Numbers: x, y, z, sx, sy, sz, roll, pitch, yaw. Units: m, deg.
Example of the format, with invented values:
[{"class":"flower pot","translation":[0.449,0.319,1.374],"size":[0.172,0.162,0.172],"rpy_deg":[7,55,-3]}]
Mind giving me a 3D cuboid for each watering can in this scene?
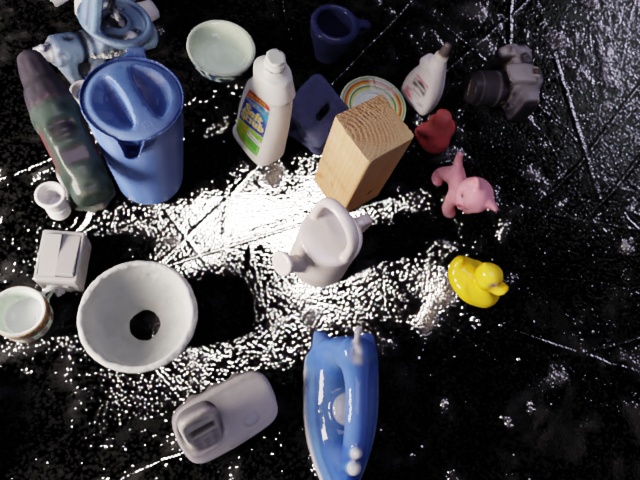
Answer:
[{"class":"watering can","translation":[0.009,0.005,0.884],"size":[0.101,0.194,0.173],"rpy_deg":[36,67,4]}]

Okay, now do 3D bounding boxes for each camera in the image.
[{"class":"camera","translation":[0.357,-0.318,1.128],"size":[0.137,0.100,0.143],"rpy_deg":[-2,70,-12]}]

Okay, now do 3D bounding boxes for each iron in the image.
[{"class":"iron","translation":[0.042,0.252,0.824],"size":[0.119,0.141,0.258],"rpy_deg":[4,69,-10]}]

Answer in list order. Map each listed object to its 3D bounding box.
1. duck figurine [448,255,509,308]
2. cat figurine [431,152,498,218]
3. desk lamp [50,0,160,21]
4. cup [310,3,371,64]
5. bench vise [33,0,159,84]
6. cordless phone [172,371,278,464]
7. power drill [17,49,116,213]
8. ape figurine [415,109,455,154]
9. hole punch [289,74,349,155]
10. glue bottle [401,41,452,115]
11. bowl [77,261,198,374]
[{"class":"duck figurine","translation":[0.273,0.062,0.973],"size":[0.104,0.086,0.078],"rpy_deg":[43,68,7]},{"class":"cat figurine","translation":[0.260,-0.094,1.013],"size":[0.067,0.117,0.128],"rpy_deg":[-12,72,-15]},{"class":"desk lamp","translation":[-0.395,-0.453,0.970],"size":[0.203,0.213,0.118],"rpy_deg":[-30,77,-20]},{"class":"cup","translation":[0.033,-0.386,1.093],"size":[0.118,0.095,0.091],"rpy_deg":[-9,71,-14]},{"class":"bench vise","translation":[-0.361,-0.350,0.934],"size":[0.121,0.219,0.208],"rpy_deg":[36,67,4]},{"class":"cordless phone","translation":[-0.127,0.232,0.774],"size":[0.148,0.185,0.094],"rpy_deg":[-29,77,-20]},{"class":"power drill","translation":[-0.372,-0.137,0.856],"size":[0.076,0.208,0.229],"rpy_deg":[-27,76,-19]},{"class":"ape figurine","translation":[0.220,-0.209,1.064],"size":[0.078,0.092,0.076],"rpy_deg":[3,69,-10]},{"class":"hole punch","translation":[-0.003,-0.226,1.027],"size":[0.101,0.091,0.109],"rpy_deg":[35,67,4]},{"class":"glue bottle","translation":[0.204,-0.305,1.053],"size":[0.037,0.173,0.078],"rpy_deg":[-37,80,-21]},{"class":"bowl","translation":[-0.266,0.119,0.851],"size":[0.167,0.074,0.167],"rpy_deg":[4,69,-10]}]
